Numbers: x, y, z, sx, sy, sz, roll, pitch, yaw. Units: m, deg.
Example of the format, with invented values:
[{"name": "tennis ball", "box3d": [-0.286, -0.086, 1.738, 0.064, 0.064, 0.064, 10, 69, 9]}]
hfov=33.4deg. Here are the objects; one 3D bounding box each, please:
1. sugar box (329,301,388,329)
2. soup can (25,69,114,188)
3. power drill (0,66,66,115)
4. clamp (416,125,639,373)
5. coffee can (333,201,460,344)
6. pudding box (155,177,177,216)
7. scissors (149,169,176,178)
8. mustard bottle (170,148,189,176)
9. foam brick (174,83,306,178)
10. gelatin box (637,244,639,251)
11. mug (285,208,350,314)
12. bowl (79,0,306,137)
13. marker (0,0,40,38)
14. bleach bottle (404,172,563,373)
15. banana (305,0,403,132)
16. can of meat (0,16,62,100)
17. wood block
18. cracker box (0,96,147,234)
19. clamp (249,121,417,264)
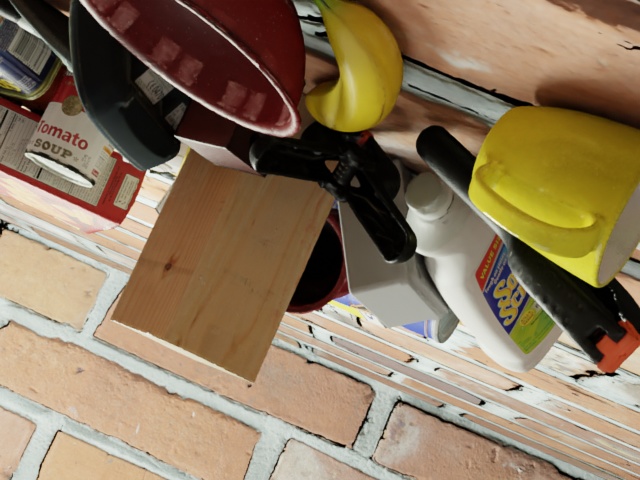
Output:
[{"name": "sugar box", "box3d": [0.023, 0.034, 1.145, 0.093, 0.048, 0.176, 55, 168, -19]}, {"name": "soup can", "box3d": [-0.206, -0.106, 0.933, 0.068, 0.102, 0.068, 23, 170, 4]}, {"name": "power drill", "box3d": [-0.295, -0.141, 1.076, 0.184, 0.057, 0.187, 21, 169, 15]}, {"name": "clamp", "box3d": [0.156, 0.013, 0.683, 0.164, 0.036, 0.210, 24, -156, -32]}, {"name": "coffee can", "box3d": [0.065, 0.023, 0.980, 0.140, 0.103, 0.102, 20, 169, 19]}, {"name": "pudding box", "box3d": [-0.073, -0.044, 0.913, 0.089, 0.113, 0.039, 30, -172, -36]}, {"name": "scissors", "box3d": [-0.137, -0.067, 1.096, 0.096, 0.016, 0.202, 18, -174, -16]}, {"name": "mustard bottle", "box3d": [-0.088, -0.063, 1.010, 0.191, 0.058, 0.096, 31, 169, -35]}, {"name": "foam brick", "box3d": [-0.055, -0.092, 0.743, 0.051, 0.078, 0.053, 15, 169, 35]}, {"name": "gelatin box", "box3d": [0.237, -0.004, 0.674, 0.089, 0.030, 0.073, 25, 168, -9]}, {"name": "mug", "box3d": [-0.006, 0.001, 0.907, 0.093, 0.117, 0.081, -3, -179, 22]}, {"name": "bowl", "box3d": [-0.064, -0.128, 0.605, 0.162, 0.055, 0.162, 33, 170, 6]}, {"name": "marker", "box3d": [-0.215, -0.167, 0.873, 0.121, 0.020, 0.020, 29, 169, -26]}, {"name": "bleach bottle", "box3d": [0.126, 0.020, 0.834, 0.068, 0.102, 0.250, 37, 179, 38]}, {"name": "banana", "box3d": [0.020, -0.102, 0.657, 0.070, 0.037, 0.198, 52, 171, 11]}, {"name": "can of meat", "box3d": [-0.285, -0.170, 0.916, 0.102, 0.057, 0.083, 16, 165, 37]}, {"name": "wood block", "box3d": [-0.063, -0.010, 0.813, 0.090, 0.206, 0.091, 32, 168, -36]}, {"name": "cracker box", "box3d": [-0.290, -0.078, 1.025, 0.213, 0.072, 0.164, 25, 169, -20]}, {"name": "clamp", "box3d": [0.009, -0.050, 0.723, 0.120, 0.039, 0.171, 37, -164, -14]}]
